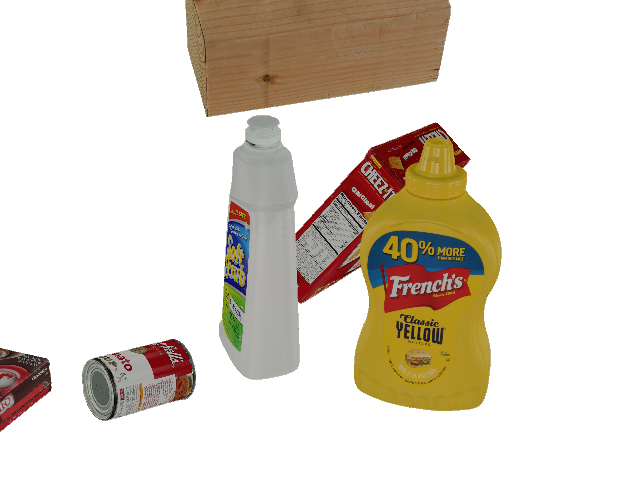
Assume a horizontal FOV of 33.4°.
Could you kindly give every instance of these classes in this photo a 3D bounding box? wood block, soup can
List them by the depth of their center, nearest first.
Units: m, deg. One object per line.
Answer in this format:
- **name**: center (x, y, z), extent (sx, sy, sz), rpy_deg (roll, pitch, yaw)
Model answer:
- **wood block**: center (-0.005, -0.180, 0.908), extent (0.206, 0.090, 0.091), rpy_deg (-10, -35, -11)
- **soup can**: center (-0.194, 0.148, 1.139), extent (0.102, 0.068, 0.069), rpy_deg (-10, 7, -41)

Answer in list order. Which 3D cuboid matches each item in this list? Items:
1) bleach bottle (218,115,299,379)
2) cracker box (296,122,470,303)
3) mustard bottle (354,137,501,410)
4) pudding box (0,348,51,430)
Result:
- **bleach bottle**: center (-0.056, 0.002, 0.988), extent (0.068, 0.251, 0.103), rpy_deg (-9, 32, -19)
- **cracker box**: center (0.055, -0.035, 1.257), extent (0.214, 0.072, 0.163), rpy_deg (-48, -11, 35)
- **mustard bottle**: center (0.075, 0.022, 0.737), extent (0.096, 0.192, 0.058), rpy_deg (8, 25, 14)
- **pudding box**: center (-0.312, 0.130, 0.951), extent (0.114, 0.039, 0.089), rpy_deg (7, 23, 20)
